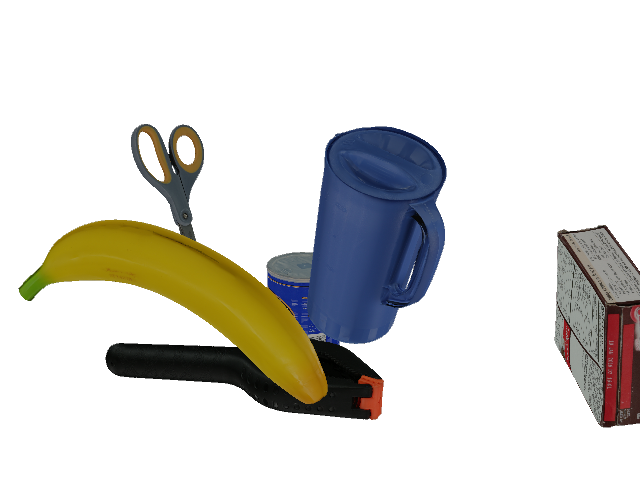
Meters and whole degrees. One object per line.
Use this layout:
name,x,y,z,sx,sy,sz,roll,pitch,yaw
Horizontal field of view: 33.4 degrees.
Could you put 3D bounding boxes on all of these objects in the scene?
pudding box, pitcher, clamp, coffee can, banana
pudding box,0.184,0.053,0.694,0.039,0.090,0.113,-5,25,-3
pitcher,0.059,0.007,1.208,0.145,0.243,0.149,13,40,3
clamp,-0.038,0.091,0.835,0.210,0.036,0.164,11,20,27
coffee can,-0.023,0.098,1.455,0.103,0.140,0.103,1,19,-1
banana,-0.081,0.032,0.629,0.198,0.070,0.037,20,25,10

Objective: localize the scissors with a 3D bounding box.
scissors,-0.141,-0.041,1.172,0.016,0.202,0.096,-15,16,49
